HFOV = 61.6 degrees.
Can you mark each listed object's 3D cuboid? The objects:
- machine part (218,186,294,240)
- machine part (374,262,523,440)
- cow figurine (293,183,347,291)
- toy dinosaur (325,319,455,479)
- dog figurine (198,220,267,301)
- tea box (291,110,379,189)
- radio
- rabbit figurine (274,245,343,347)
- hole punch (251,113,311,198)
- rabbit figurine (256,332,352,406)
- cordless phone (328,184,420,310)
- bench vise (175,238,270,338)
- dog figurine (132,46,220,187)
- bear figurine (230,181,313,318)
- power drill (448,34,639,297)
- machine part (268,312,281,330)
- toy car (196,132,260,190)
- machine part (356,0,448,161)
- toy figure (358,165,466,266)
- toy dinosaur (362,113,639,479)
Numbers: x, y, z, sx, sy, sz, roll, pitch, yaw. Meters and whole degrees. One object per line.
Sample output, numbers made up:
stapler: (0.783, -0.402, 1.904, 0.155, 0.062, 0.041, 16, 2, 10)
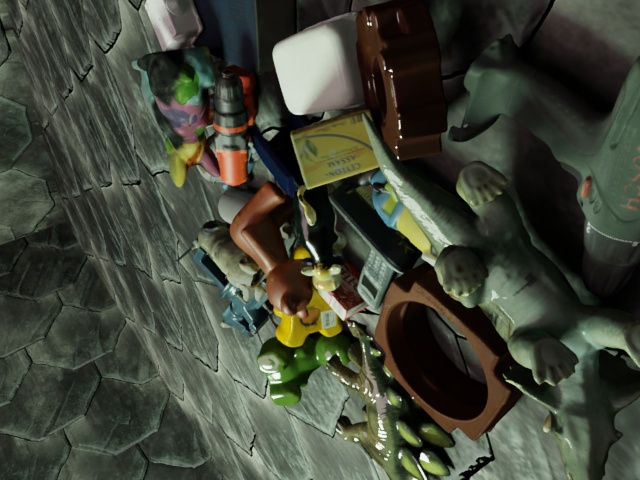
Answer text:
machine part: (-0.126, -0.051, 1.039, 0.243, 0.079, 0.079, 25, 132, 49)
machine part: (0.175, 0.140, 0.708, 0.202, 0.087, 0.200, 46, 145, 31)
cow figurine: (0.000, -0.002, 0.793, 0.098, 0.068, 0.167, -32, -68, -82)
toy dinosaur: (0.124, 0.332, 0.918, 0.199, 0.105, 0.470, 14, 129, 49)
dog figurine: (-0.178, 0.020, 1.049, 0.191, 0.121, 0.172, 34, 163, 13)
tea box: (0.016, -0.118, 0.677, 0.170, 0.098, 0.068, -95, -13, -78)
radio: (-0.129, -0.346, 0.827, 0.230, 0.073, 0.130, 36, 141, 42)
rabbit figurine: (-0.048, 0.092, 0.994, 0.173, 0.122, 0.162, -133, 27, -62)
hole punch: (-0.053, -0.126, 0.862, 0.142, 0.092, 0.115, 51, 151, 15)
rabbit figurine: (-0.014, 0.222, 1.020, 0.159, 0.170, 0.121, -65, -41, -75)
cordless phone: (0.069, 0.012, 0.782, 0.147, 0.089, 0.184, 49, 151, 24)
bench vise: (-0.201, 0.095, 1.203, 0.240, 0.129, 0.223, 43, 140, 1)
dog figurine: (-0.220, -0.197, 0.886, 0.192, 0.108, 0.219, 22, 129, 58)
bear figurine: (-0.057, 0.023, 0.868, 0.196, 0.132, 0.120, 50, -174, 22)
power drill: (0.218, -0.075, 0.486, 0.207, 0.086, 0.231, 47, 151, 34)
machine part: (-0.070, 0.150, 1.143, 0.084, 0.039, 0.138, 47, 145, 11)
toy car: (-0.183, -0.157, 1.023, 0.109, 0.103, 0.161, 61, 152, 3)
machine part: (0.082, -0.169, 0.578, 0.179, 0.056, 0.179, 169, 87, -88)
toy figure: (0.127, -0.036, 0.656, 0.180, 0.082, 0.089, 50, 148, 26)
toy dinosaur: (0.184, 0.046, 0.529, 0.405, 0.131, 0.192, 56, 179, 13)
